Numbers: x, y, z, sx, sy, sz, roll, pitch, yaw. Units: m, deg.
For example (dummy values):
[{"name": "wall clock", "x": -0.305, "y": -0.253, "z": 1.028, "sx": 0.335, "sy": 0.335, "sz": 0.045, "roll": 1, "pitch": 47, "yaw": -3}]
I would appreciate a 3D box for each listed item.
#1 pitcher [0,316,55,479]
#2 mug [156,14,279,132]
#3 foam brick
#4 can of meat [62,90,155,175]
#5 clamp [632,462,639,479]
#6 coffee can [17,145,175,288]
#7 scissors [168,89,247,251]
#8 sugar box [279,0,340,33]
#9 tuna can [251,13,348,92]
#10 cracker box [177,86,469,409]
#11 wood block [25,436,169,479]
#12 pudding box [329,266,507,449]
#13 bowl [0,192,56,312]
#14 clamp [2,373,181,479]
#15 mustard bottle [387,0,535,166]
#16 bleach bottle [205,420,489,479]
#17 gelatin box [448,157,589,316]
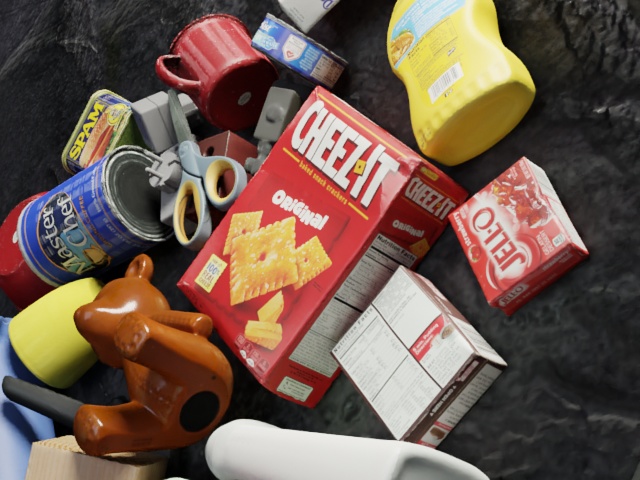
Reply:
[{"name": "pitcher", "x": -0.322, "y": 0.209, "z": 1.049, "sx": 0.145, "sy": 0.149, "sz": 0.243, "roll": -30, "pitch": 51, "yaw": 7}, {"name": "mug", "x": -0.100, "y": -0.158, "z": 1.023, "sx": 0.082, "sy": 0.117, "sz": 0.093, "roll": 52, "pitch": 131, "yaw": 41}, {"name": "foam brick", "x": -0.089, "y": -0.052, "z": 0.997, "sx": 0.053, "sy": 0.051, "sz": 0.078, "roll": -15, "pitch": 59, "yaw": 40}, {"name": "can of meat", "x": -0.224, "y": -0.104, "z": 1.162, "sx": 0.084, "sy": 0.057, "sz": 0.102, "roll": 27, "pitch": 89, "yaw": 47}, {"name": "clamp", "x": 0.202, "y": 0.195, "z": 0.571, "sx": 0.120, "sy": 0.039, "sz": 0.171, "roll": -11, "pitch": 61, "yaw": 40}, {"name": "coffee can", "x": -0.223, "y": -0.021, "z": 1.078, "sx": 0.141, "sy": 0.102, "sz": 0.103, "roll": -26, "pitch": 52, "yaw": 34}, {"name": "scissors", "x": -0.107, "y": -0.083, "z": 0.979, "sx": 0.096, "sy": 0.016, "sz": 0.202, "roll": -29, "pitch": 51, "yaw": 32}, {"name": "sugar box", "x": 0.041, "y": -0.268, "z": 0.960, "sx": 0.176, "sy": 0.048, "sz": 0.093, "roll": -38, "pitch": 13, "yaw": 22}, {"name": "tuna can", "x": -0.019, "y": -0.168, "z": 0.963, "sx": 0.034, "sy": 0.086, "sz": 0.086, "roll": -58, "pitch": 41, "yaw": 7}, {"name": "cracker box", "x": -0.006, "y": 0.001, "z": 0.867, "sx": 0.214, "sy": 0.072, "sz": 0.164, "roll": -55, "pitch": 42, "yaw": 7}, {"name": "wood block", "x": -0.192, "y": 0.268, "z": 0.842, "sx": 0.091, "sy": 0.090, "sz": 0.206, "roll": 10, "pitch": 85, "yaw": 8}, {"name": "pudding box", "x": 0.068, "y": 0.086, "z": 0.771, "sx": 0.090, "sy": 0.039, "sz": 0.114, "roll": -52, "pitch": 40, "yaw": 11}, {"name": "bowl", "x": -0.319, "y": 0.006, "z": 1.199, "sx": 0.162, "sy": 0.055, "sz": 0.162, "roll": -24, "pitch": 53, "yaw": 36}, {"name": "clamp", "x": -0.193, "y": 0.163, "z": 0.959, "sx": 0.164, "sy": 0.036, "sz": 0.210, "roll": -24, "pitch": 53, "yaw": -4}, {"name": "mustard bottle", "x": 0.100, "y": -0.156, "z": 0.854, "sx": 0.096, "sy": 0.058, "sz": 0.191, "roll": -42, "pitch": 44, "yaw": 30}, {"name": "bleach bottle", "x": -0.001, "y": 0.170, "z": 0.765, "sx": 0.251, "sy": 0.102, "sz": 0.068, "roll": -3, "pitch": 63, "yaw": 54}, {"name": "gelatin box", "x": 0.138, "y": -0.003, "z": 0.753, "sx": 0.073, "sy": 0.030, "sz": 0.089, "roll": -40, "pitch": 45, "yaw": 24}]
